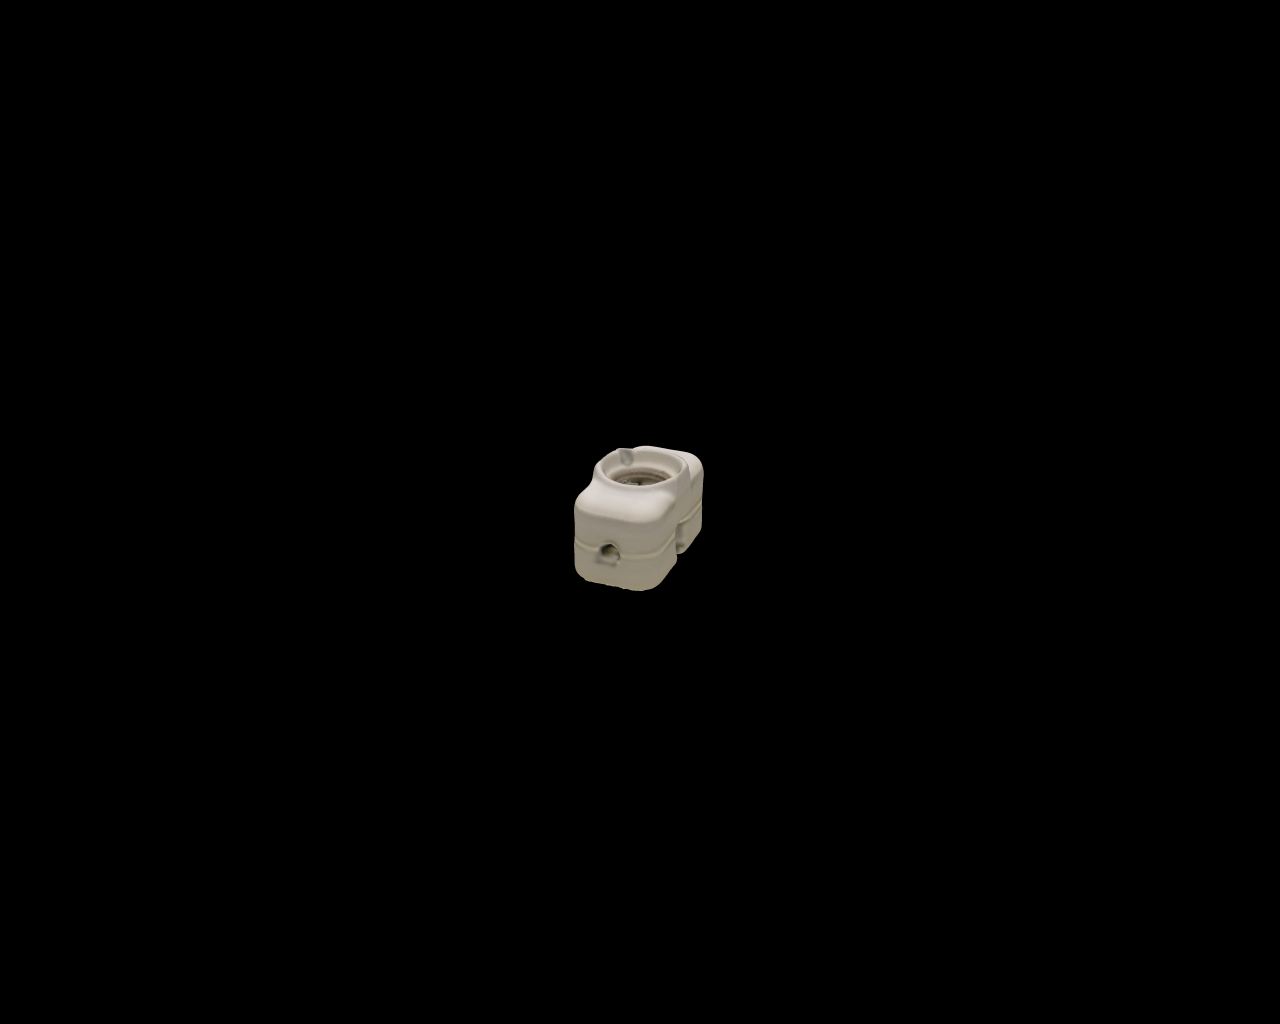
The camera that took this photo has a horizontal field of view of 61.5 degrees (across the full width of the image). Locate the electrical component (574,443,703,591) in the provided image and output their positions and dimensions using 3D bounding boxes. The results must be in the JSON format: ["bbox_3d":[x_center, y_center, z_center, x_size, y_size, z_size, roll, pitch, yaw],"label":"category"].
[{"bbox_3d":[0.001,-0.003,0.650,0.054,0.059,0.095,11,29,21],"label":"electrical component"}]
